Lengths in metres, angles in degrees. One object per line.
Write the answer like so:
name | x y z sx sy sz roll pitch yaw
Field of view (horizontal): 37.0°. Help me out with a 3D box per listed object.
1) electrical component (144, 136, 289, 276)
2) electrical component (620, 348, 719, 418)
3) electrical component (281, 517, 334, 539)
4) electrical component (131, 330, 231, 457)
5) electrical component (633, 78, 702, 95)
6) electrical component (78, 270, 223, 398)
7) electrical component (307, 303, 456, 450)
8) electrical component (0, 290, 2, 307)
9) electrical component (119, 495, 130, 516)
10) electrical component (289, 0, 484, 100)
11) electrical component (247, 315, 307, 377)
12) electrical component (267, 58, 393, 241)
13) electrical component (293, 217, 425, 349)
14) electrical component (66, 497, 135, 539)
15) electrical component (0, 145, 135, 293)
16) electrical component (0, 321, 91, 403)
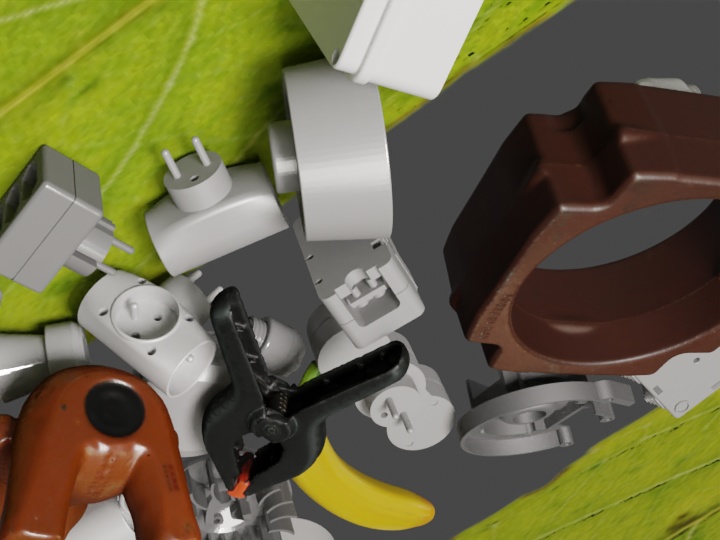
electrical component | -0.092 -0.044 0.642 0.077 0.044 0.079 -23 127 -1
electrical component | 0.244 0.055 0.813 0.100 0.048 0.100 -40 125 12
electrical component | -0.064 0.255 0.850 0.108 0.060 0.108 -8 126 -11
electrical component | -0.114 0.081 0.719 0.080 0.051 0.080 -8 126 -11
electrical component | 0.202 -0.102 0.693 0.062 0.043 0.043 -3 125 -17
electrical component | -0.120 0.028 0.672 0.079 0.077 0.044 -43 160 -33
electrical component | 0.020 0.083 0.747 0.052 0.073 0.138 -36 126 9
electrical component | -0.248 0.015 0.641 0.061 0.035 0.035 28 112 -28
electrical component | -0.150 0.145 0.755 0.040 0.046 0.040 -8 126 -12
electrical component | 0.011 -0.148 0.558 0.057 0.113 0.078 11 120 -27
electrical component | -0.068 0.046 0.719 0.061 0.035 0.035 29 112 -28
electrical component | -0.020 -0.067 0.612 0.060 0.108 0.108 -8 126 -4
electrical component | 0.000 0.000 0.672 0.050 0.089 0.055 -30 127 5
electrical component | -0.188 0.205 0.787 0.077 0.044 0.079 -30 127 5
electrical component | -0.170 -0.021 0.632 0.077 0.047 0.065 31 110 -32
electrical component | -0.201 0.057 0.679 0.055 0.045 0.045 -10 126 -11
